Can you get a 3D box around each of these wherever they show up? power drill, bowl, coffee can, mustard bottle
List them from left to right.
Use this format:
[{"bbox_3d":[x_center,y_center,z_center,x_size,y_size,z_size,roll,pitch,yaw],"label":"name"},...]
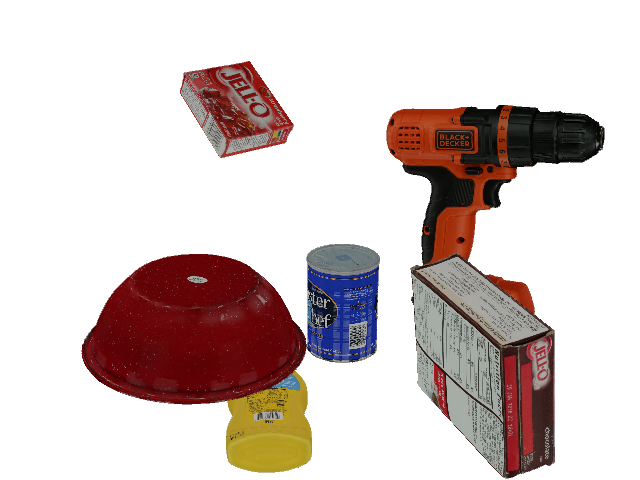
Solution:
[{"bbox_3d":[-0.089,0.052,0.762,0.162,0.055,0.162,2,23,-1],"label":"bowl"},{"bbox_3d":[-0.063,0.193,1.263,0.096,0.058,0.191,-3,27,-3],"label":"mustard bottle"},{"bbox_3d":[0.031,0.088,1.513,0.103,0.140,0.103,0,21,0],"label":"coffee can"},{"bbox_3d":[0.148,-0.023,0.920,0.185,0.188,0.057,4,14,24],"label":"power drill"}]

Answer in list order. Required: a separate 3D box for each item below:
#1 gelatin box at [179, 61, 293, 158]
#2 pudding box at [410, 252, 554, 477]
[{"bbox_3d":[-0.079,-0.124,0.993,0.073,0.089,0.030,-16,-29,-32],"label":"gelatin box"},{"bbox_3d":[0.095,0.071,0.630,0.039,0.090,0.114,-15,27,-19],"label":"pudding box"}]
